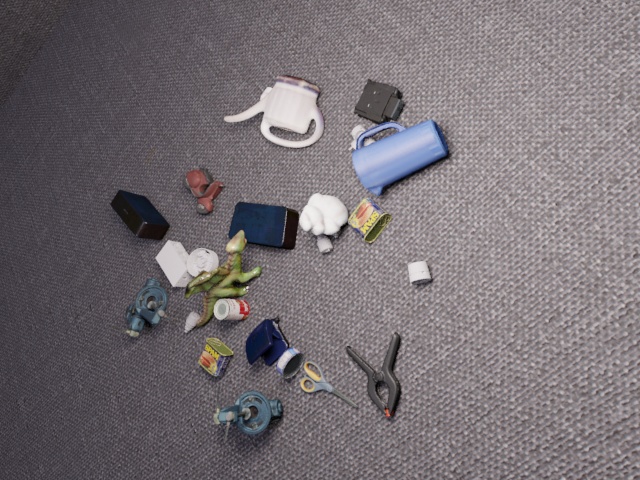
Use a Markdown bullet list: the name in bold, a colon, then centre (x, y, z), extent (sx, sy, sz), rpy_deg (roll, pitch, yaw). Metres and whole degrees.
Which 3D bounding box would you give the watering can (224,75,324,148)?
- **watering can**: centre (-0.138, -0.430, 1.674), extent (0.349, 0.104, 0.224), rpy_deg (20, 93, 16)

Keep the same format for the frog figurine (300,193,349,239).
- **frog figurine**: centre (0.005, -0.075, 1.497), extent (0.121, 0.158, 0.139), rpy_deg (-30, 67, 23)

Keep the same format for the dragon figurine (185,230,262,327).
- **dragon figurine**: centre (-0.339, 0.140, 1.629), extent (0.124, 0.242, 0.407), rpy_deg (43, 102, 25)
